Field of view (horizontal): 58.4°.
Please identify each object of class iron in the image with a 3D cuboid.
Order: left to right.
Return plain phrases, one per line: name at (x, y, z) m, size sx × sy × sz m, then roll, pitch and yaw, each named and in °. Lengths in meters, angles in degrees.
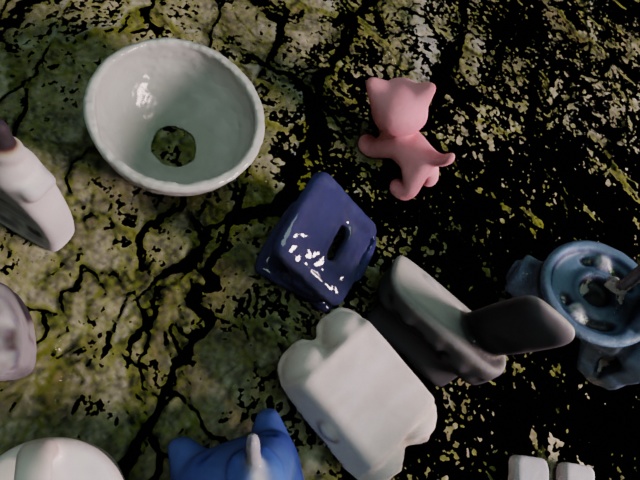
iron at (-0.033, 0.262, 0.425) m, size 0.119 × 0.141 × 0.258 m, roll -13°, pitch 75°, yaw -23°

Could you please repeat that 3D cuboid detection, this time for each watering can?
watering can at (-0.185, 0.184, 0.371) m, size 0.173 × 0.193 × 0.101 m, roll -25°, pitch 79°, yaw -25°

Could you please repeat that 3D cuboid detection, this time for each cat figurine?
cat figurine at (0.097, -0.123, 0.631) m, size 0.067 × 0.117 × 0.128 m, roll -36°, pitch 85°, yaw -27°

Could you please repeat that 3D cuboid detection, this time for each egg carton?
egg carton at (0.035, 0.144, 0.534) m, size 0.107 × 0.069 × 0.150 m, roll -40°, pitch 86°, yaw -27°

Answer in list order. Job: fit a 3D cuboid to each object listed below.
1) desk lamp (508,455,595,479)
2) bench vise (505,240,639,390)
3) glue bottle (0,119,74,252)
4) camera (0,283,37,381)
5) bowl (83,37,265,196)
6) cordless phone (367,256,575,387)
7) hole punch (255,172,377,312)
desk lamp at (0.253, 0.289, 0.474) m, size 0.118 × 0.213 × 0.203 m, roll 13°, pitch 66°, yaw -14°
bench vise at (0.325, 0.063, 0.583) m, size 0.207 × 0.219 × 0.121 m, roll 26°, pitch 64°, yaw -8°
glue bottle at (-0.238, -0.047, 0.453) m, size 0.078 × 0.173 × 0.037 m, roll 33°, pitch 63°, yaw -4°
camera at (-0.302, 0.045, 0.436) m, size 0.143 × 0.100 × 0.137 m, roll -4°, pitch 71°, yaw -20°
bowl at (-0.142, -0.109, 0.566) m, size 0.168 × 0.074 × 0.167 m, roll 7°, pitch 68°, yaw -17°
cordless phone at (0.137, 0.062, 0.536) m, size 0.147 × 0.184 × 0.094 m, roll 38°, pitch 63°, yaw -2°
hole punch at (0.005, 0.002, 0.566) m, size 0.101 × 0.091 × 0.109 m, roll 31°, pitch 63°, yaw -6°
